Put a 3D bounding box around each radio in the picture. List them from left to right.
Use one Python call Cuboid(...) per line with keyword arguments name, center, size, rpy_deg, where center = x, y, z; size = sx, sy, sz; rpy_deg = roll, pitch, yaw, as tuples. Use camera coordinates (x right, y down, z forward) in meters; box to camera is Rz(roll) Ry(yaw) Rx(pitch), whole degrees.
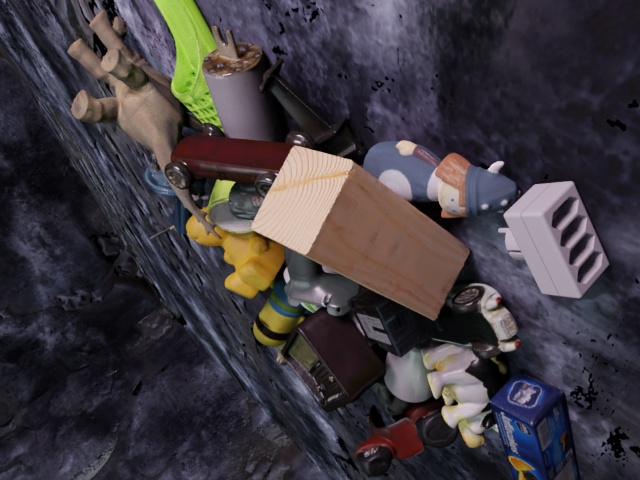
Cuboid(name="radio", center=(0.014, 0.186, 0.824), size=(0.131, 0.073, 0.229), rpy_deg=(52, 161, 11))

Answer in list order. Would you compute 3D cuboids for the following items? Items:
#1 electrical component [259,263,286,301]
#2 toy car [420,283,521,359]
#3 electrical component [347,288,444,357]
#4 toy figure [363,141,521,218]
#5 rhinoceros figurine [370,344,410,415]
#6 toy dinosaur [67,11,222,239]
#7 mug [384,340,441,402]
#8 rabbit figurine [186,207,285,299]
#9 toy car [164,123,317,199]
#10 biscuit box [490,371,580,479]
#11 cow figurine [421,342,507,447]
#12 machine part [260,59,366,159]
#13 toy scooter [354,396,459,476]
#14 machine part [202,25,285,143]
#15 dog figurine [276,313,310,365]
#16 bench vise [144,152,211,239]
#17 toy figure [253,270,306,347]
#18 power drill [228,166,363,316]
Cuboid(name="electrical component", center=(-0.099, 0.078, 1.102), size=(0.134, 0.058, 0.114), rpy_deg=(45, 159, 16))
Cuboid(name="toy car", center=(0.154, 0.089, 0.642), size=(0.202, 0.056, 0.073), rpy_deg=(-5, 114, 62))
Cuboid(name="electrical component", center=(0.092, 0.098, 0.645), size=(0.119, 0.048, 0.074), rpy_deg=(8, 127, 61))
Cuboid(name="toy figure", center=(0.110, -0.054, 0.506), size=(0.155, 0.058, 0.064), rpy_deg=(26, 175, 43))
Cuboid(name="rhinoceros figurine", center=(0.090, 0.203, 0.897), size=(0.191, 0.073, 0.111), rpy_deg=(45, 154, 47))
Cuboid(name="toy dinosaur", center=(-0.253, -0.193, 0.799), size=(0.198, 0.105, 0.472), rpy_deg=(27, -149, -48))
Cuboid(name="mug", center=(0.133, 0.162, 0.780), size=(0.107, 0.081, 0.110), rpy_deg=(93, 153, -44))
Cuboid(name="rabbit figurine", center=(-0.139, -0.005, 0.921), size=(0.173, 0.162, 0.122), rpy_deg=(31, 161, -8))
Cuboid(name="toy car", center=(-0.093, -0.091, 0.637), size=(0.202, 0.089, 0.053), rpy_deg=(11, 141, 27))
Cuboid(name="biscuit box", center=(0.270, 0.253, 0.667), size=(0.063, 0.059, 0.202), rpy_deg=(22, 144, 50))
Cuboid(name="cow figurine", center=(0.201, 0.196, 0.690), size=(0.167, 0.098, 0.068), rpy_deg=(59, -164, -31))
Cuboid(name="machine part", center=(-0.012, -0.141, 0.614), size=(0.138, 0.039, 0.084), rpy_deg=(45, 165, -16))
Cuboid(name="toy scooter", center=(0.134, 0.305, 0.888), size=(0.075, 0.184, 0.135), rpy_deg=(64, 177, -12))
Cuboid(name="machine part", center=(-0.092, -0.160, 0.696), size=(0.079, 0.079, 0.242), rpy_deg=(34, 152, 35))
Cuboid(name="dog figurine", center=(0.006, 0.199, 1.049), size=(0.172, 0.121, 0.190), rpy_deg=(42, 149, -11))
Cuboid(name="bench vise", center=(-0.270, -0.095, 1.051), size=(0.224, 0.129, 0.240), rpy_deg=(46, 141, 31))
Cuboid(name="toy figure", center=(-0.067, 0.122, 1.001), size=(0.082, 0.089, 0.180), rpy_deg=(59, 137, 37))
Cuboid(name="power drill", center=(-0.001, -0.002, 0.687), size=(0.232, 0.086, 0.207), rpy_deg=(6, 133, 29))
